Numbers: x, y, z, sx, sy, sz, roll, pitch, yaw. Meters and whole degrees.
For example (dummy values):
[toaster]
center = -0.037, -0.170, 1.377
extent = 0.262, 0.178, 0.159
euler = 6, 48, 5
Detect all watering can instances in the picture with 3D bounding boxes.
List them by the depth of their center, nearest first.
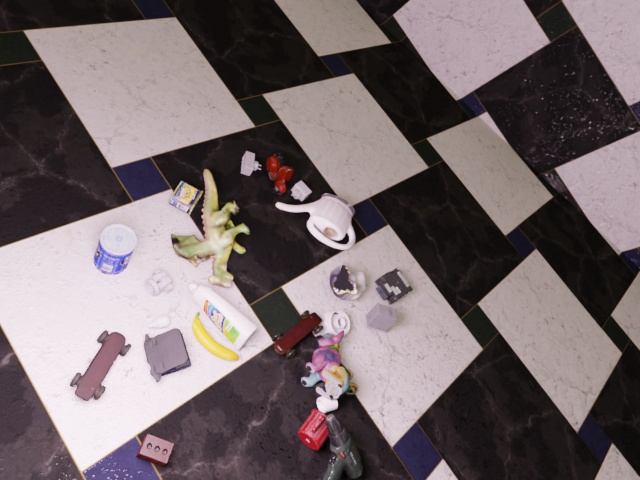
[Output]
[watering can]
center = 0.006, -0.102, 2.034
extent = 0.346, 0.102, 0.229
euler = 34, 47, -8

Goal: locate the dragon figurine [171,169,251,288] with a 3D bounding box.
[dragon figurine]
center = -0.383, -0.026, 1.735
extent = 0.245, 0.120, 0.412
euler = -27, 83, -32

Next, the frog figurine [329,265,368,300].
[frog figurine]
center = 0.107, 0.160, 1.940
extent = 0.139, 0.122, 0.159
euler = 48, 11, 16
